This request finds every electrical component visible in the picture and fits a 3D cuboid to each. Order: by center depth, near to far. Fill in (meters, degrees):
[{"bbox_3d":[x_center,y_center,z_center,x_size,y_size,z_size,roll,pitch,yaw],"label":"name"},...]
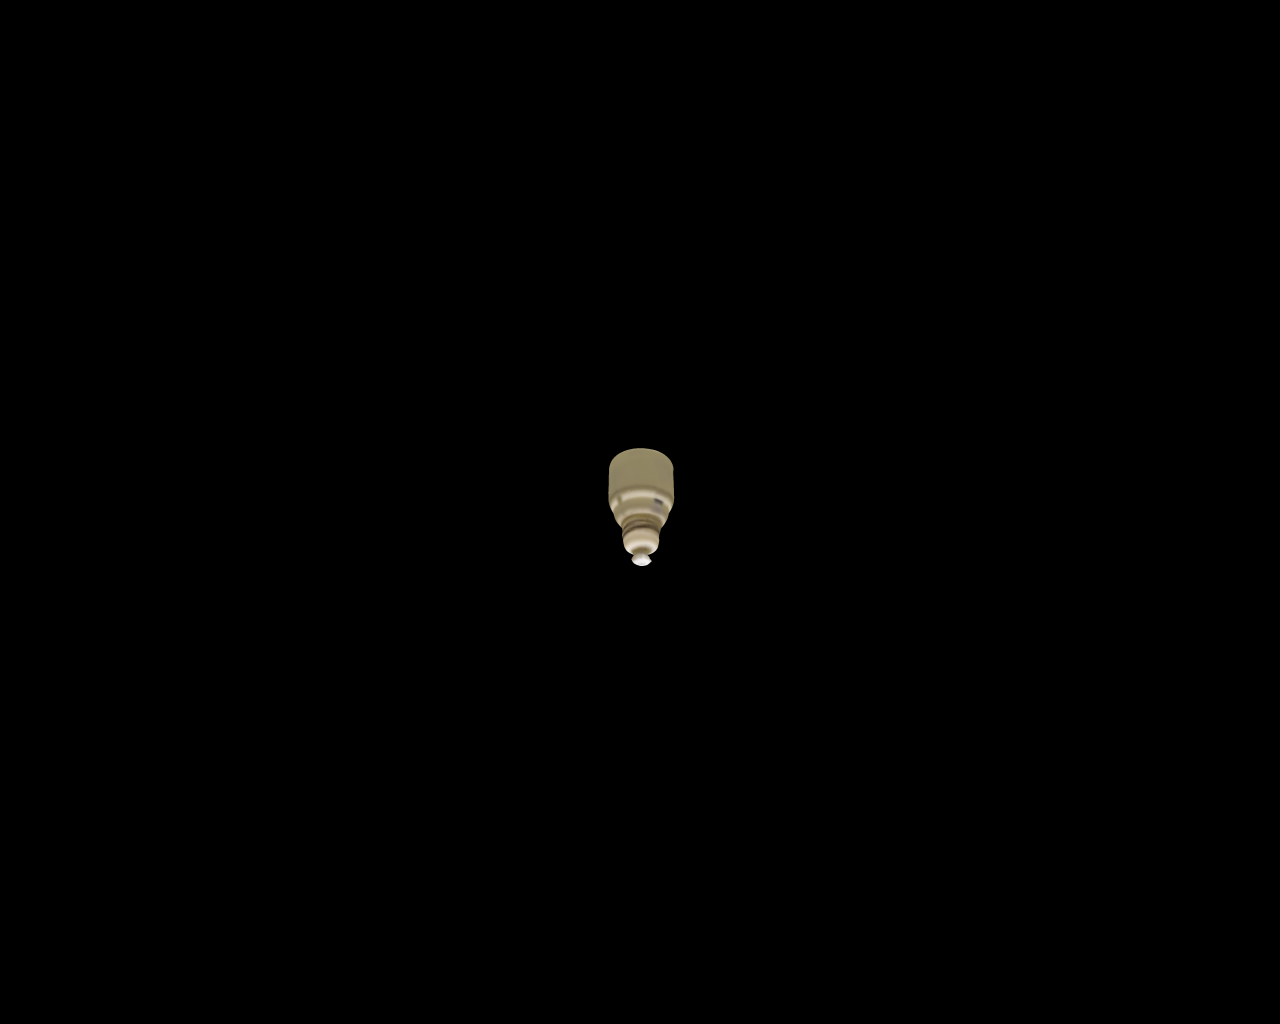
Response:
[{"bbox_3d":[0.001,-0.003,0.650,0.040,0.078,0.040,0,-31,0],"label":"electrical component"}]
